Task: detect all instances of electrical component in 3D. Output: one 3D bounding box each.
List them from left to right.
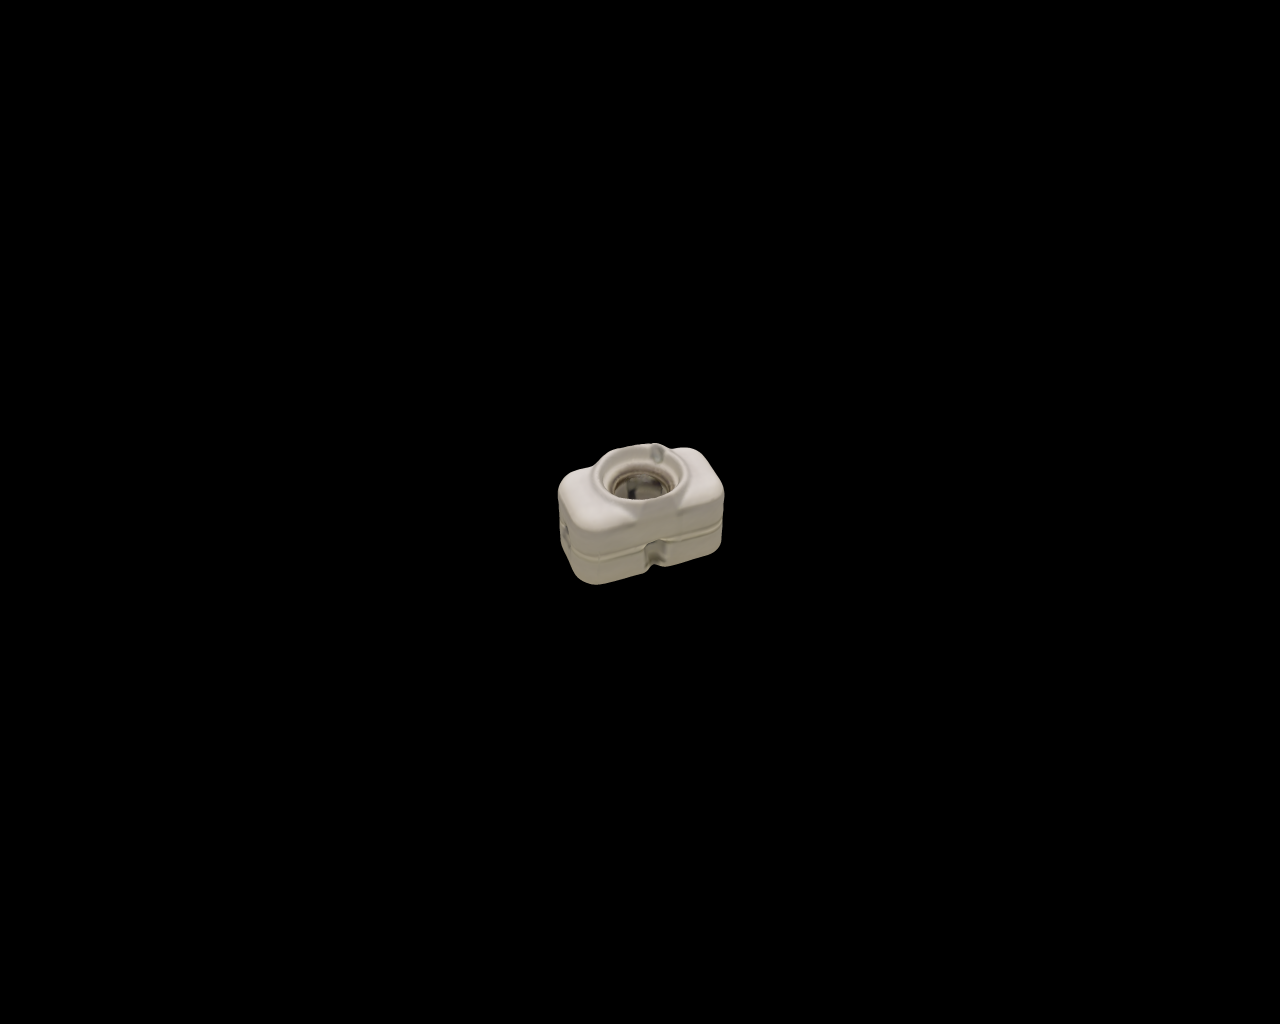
[{"bbox_3d":[0.001,-0.003,0.650,0.095,0.059,0.054,-14,44,-15],"label":"electrical component"}]
